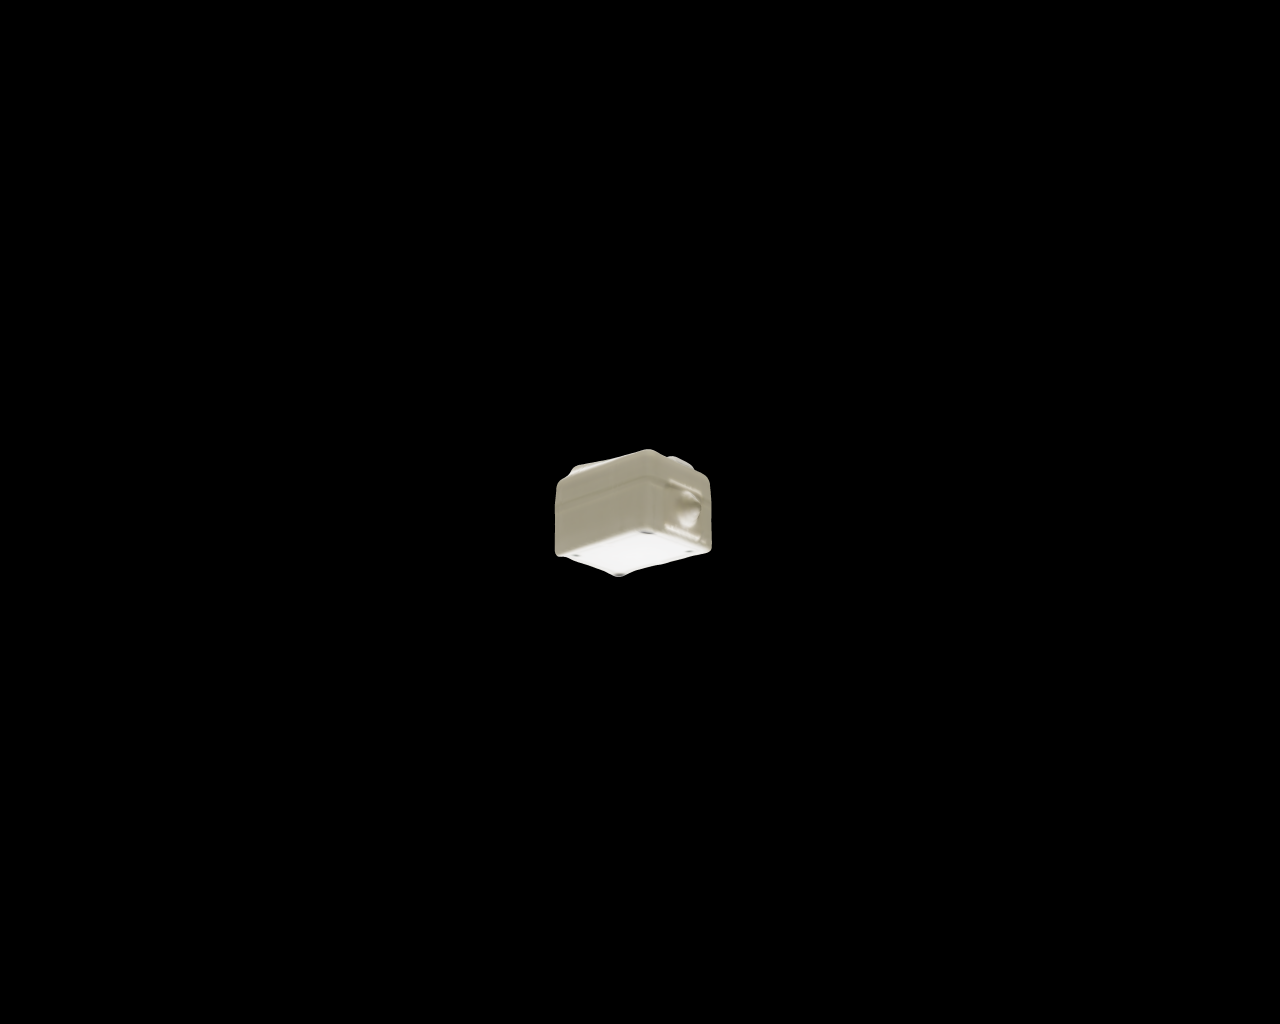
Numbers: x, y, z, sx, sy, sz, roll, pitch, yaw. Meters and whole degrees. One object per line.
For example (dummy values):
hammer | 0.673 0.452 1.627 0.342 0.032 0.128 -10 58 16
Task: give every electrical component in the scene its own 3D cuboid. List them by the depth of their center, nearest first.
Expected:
electrical component | 0.001 -0.003 0.650 0.096 0.061 0.062 -17 -27 38
